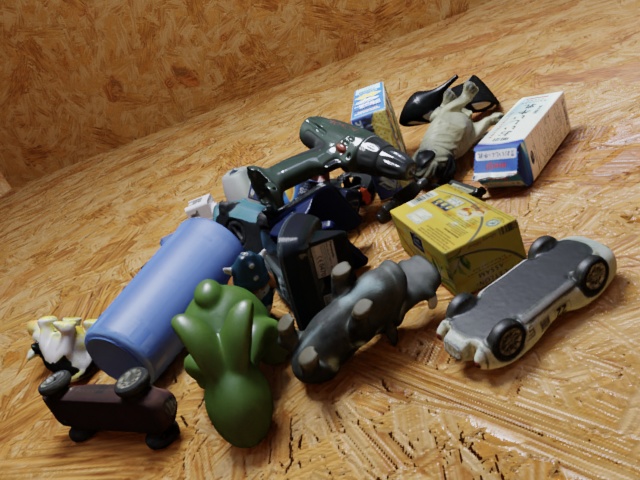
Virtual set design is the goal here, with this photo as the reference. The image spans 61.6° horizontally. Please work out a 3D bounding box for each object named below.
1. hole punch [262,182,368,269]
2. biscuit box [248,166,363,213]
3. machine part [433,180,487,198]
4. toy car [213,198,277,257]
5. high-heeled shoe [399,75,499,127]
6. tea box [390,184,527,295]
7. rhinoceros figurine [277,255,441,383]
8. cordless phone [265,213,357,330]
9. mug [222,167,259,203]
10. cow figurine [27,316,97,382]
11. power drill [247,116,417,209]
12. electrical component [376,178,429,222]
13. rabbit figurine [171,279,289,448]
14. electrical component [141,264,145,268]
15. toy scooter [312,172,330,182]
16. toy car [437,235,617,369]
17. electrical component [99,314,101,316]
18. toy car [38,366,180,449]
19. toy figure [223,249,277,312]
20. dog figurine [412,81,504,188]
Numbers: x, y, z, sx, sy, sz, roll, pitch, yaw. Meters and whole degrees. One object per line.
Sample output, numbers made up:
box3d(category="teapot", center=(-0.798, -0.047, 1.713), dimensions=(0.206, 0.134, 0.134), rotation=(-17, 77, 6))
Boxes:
box3d(category="hole punch", center=(-0.002, -0.002, 0.767), dimensions=(0.116, 0.142, 0.092), rotation=(-29, 48, 19))
box3d(category="biscuit box", center=(-0.028, -0.075, 0.918), dimensions=(0.203, 0.062, 0.059), rotation=(18, 8, 32))
box3d(category="machine part", center=(0.176, -0.052, 0.814), dimensions=(0.139, 0.039, 0.084), rotation=(-29, 33, -18))
box3d(category="toy car", center=(-0.102, -0.019, 0.916), dimensions=(0.162, 0.109, 0.103), rotation=(8, 20, 35))
box3d(category="high-heeled shoe", center=(0.273, -0.270, 1.114), dimensions=(0.248, 0.086, 0.145), rotation=(2, -35, -49))
box3d(category="tea box", center=(0.170, -0.006, 0.684), dimensions=(0.098, 0.068, 0.170), rotation=(-25, 25, -4))
box3d(category="rhinoceros figurine", center=(0.046, 0.083, 0.574), dimensions=(0.190, 0.112, 0.073), rotation=(-38, 43, -4))
box3d(category="cordless phone", center=(-0.035, 0.029, 0.695), dimensions=(0.089, 0.146, 0.184), rotation=(-24, 26, -21))
box3d(category="mug", center=(-0.148, -0.095, 1.100), dimensions=(0.110, 0.107, 0.081), rotation=(-6, 31, 37))
box3d(category="cow figurine", center=(-0.398, 0.165, 0.825), dimensions=(0.167, 0.098, 0.068), rotation=(-5, -6, 43))
box3d(category="power drill", center=(0.004, -0.110, 0.827), dimensions=(0.207, 0.085, 0.232), rotation=(-36, 46, -12))
box3d(category="electrical component", center=(0.133, -0.065, 0.864), dimensions=(0.094, 0.021, 0.063), rotation=(-36, -9, -17))
box3d(category="rabbit figurine", center=(-0.086, 0.126, 0.570), dimensions=(0.121, 0.158, 0.170), rotation=(-16, 38, -8))
box3d(category="electrical component", center=(-0.247, 0.049, 0.953), dimensions=(0.115, 0.058, 0.134), rotation=(-6, 29, 37))
box3d(category="toy scooter", center=(-0.035, -0.109, 1.010), dimensions=(0.184, 0.135, 0.075), rotation=(6, -8, 42))
box3d(category="toy car", center=(0.208, 0.059, 0.537), dimensions=(0.202, 0.056, 0.074), rotation=(-32, 32, -15))
box3d(category="electrical component", center=(-0.313, 0.137, 0.850), dimensions=(0.102, 0.045, 0.078), rotation=(-26, 52, -1))
box3d(category="toy car", center=(-0.245, 0.190, 0.622), dimensions=(0.202, 0.089, 0.053), rotation=(-9, 27, 32))
box3d(category="toy figure", center=(-0.086, 0.063, 0.684), dimensions=(0.058, 0.154, 0.064), rotation=(31, 64, 10))
box3d(category="dog figurine", center=(0.213, -0.168, 0.966), dimensions=(0.190, 0.121, 0.172), rotation=(-46, -5, -9))
